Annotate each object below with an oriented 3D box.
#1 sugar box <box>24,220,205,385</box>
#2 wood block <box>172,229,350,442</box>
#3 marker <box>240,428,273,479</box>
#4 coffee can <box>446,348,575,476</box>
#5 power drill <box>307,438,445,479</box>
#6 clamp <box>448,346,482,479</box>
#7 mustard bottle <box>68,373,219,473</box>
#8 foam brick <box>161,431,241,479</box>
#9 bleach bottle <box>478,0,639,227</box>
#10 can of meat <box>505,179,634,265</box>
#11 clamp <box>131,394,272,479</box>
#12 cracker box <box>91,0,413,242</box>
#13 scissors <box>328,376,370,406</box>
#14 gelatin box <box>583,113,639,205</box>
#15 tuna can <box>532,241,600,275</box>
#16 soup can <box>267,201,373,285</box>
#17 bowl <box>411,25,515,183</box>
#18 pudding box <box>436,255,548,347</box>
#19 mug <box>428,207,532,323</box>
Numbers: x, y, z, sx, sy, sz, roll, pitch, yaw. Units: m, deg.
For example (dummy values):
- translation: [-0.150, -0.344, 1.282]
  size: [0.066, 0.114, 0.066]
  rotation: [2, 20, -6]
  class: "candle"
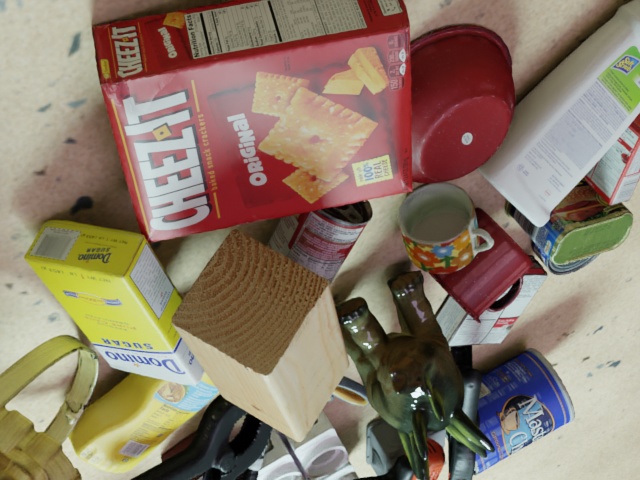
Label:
- translation: [-0.158, 0.055, 0.866]
  size: [0.176, 0.093, 0.048]
  rotation: [70, 37, -50]
  class: "sugar box"
- translation: [-0.042, 0.086, 0.880]
  size: [0.090, 0.091, 0.206]
  rotation: [-57, 163, -17]
  class: "wood block"
- translation: [-0.062, 0.209, 1.121]
  size: [0.020, 0.020, 0.121]
  rotation: [14, 94, -44]
  class: "marker"
- translation: [0.224, 0.210, 1.306]
  size: [0.140, 0.103, 0.103]
  rotation: [-27, 142, -8]
  class: "coffee can"
- translation: [0.047, 0.316, 1.229]
  size: [0.187, 0.057, 0.185]
  rotation: [-11, 132, -35]
  class: "power drill"
- translation: [0.161, 0.200, 1.191]
  size: [0.039, 0.120, 0.171]
  rotation: [-1, 96, 8]
  class: "clamp"
- translation: [-0.140, 0.138, 0.997]
  size: [0.192, 0.058, 0.096]
  rotation: [-41, 148, 9]
  class: "mustard bottle"
- translation: [-0.123, 0.247, 1.135]
  size: [0.053, 0.051, 0.078]
  rotation: [-35, 143, 4]
  class: "foam brick"
- translation: [0.258, -0.133, 0.985]
  size: [0.251, 0.068, 0.102]
  rotation: [-45, 127, 11]
  class: "bleach bottle"
- translation: [0.254, -0.027, 1.085]
  size: [0.102, 0.084, 0.057]
  rotation: [-15, 138, -23]
  class: "can of meat"
- translation: [-0.102, 0.225, 1.064]
  size: [0.209, 0.036, 0.164]
  rotation: [-48, 137, -26]
  class: "clamp"
- translation: [-0.041, -0.090, 0.774]
  size: [0.213, 0.072, 0.164]
  rotation: [-12, 139, -5]
  class: "cracker box"
- translation: [-0.038, 0.130, 1.089]
  size: [0.201, 0.016, 0.096]
  rotation: [28, 153, -25]
  class: "scissors"
- translation: [0.288, -0.091, 1.048]
  size: [0.030, 0.073, 0.089]
  rotation: [-13, 137, -27]
  class: "gelatin box"
- translation: [0.275, -0.003, 1.168]
  size: [0.086, 0.034, 0.086]
  rotation: [-20, 140, -18]
  class: "tuna can"
- translation: [-0.006, 0.001, 0.939]
  size: [0.068, 0.068, 0.102]
  rotation: [2, 131, -38]
  class: "soup can"
- translation: [0.111, -0.103, 0.922]
  size: [0.162, 0.055, 0.162]
  rotation: [-20, 141, -18]
  class: "bowl"
- translation: [0.185, 0.067, 1.176]
  size: [0.089, 0.039, 0.114]
  rotation: [2, 129, -36]
  class: "pudding box"
- translation: [0.163, 0.029, 1.071]
  size: [0.081, 0.093, 0.117]
  rotation: [-44, 122, 5]
  class: "mug"
